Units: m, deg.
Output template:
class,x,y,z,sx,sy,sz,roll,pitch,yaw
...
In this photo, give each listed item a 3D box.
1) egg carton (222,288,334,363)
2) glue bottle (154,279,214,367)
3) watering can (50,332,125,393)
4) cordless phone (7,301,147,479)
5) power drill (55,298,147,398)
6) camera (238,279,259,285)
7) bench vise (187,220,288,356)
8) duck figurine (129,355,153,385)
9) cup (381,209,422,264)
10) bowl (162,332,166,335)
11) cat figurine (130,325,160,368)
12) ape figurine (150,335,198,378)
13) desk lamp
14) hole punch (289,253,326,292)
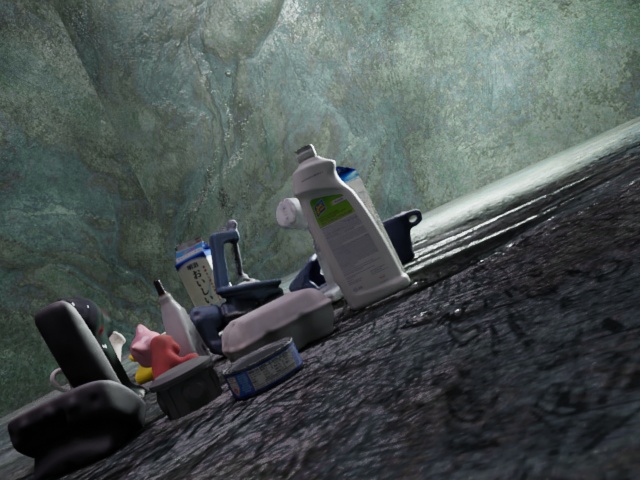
class,x,y,z,sx,sy,sz,roll,pitch,yaw
egg carton,-0.056,0.118,0.757,0.150,0.069,0.107,-26,0,-22
glue bottle,-0.231,0.142,0.938,0.037,0.173,0.078,-25,1,4
watering can,-0.506,0.260,1.250,0.100,0.194,0.173,-25,1,18
cordless phone,-0.310,0.175,0.686,0.147,0.185,0.094,-25,1,6
power drill,-0.382,0.195,0.995,0.076,0.208,0.229,-26,1,-14
camera,-0.201,0.165,1.476,0.137,0.101,0.143,-25,0,1
bench vise,-0.163,0.084,1.027,0.208,0.220,0.121,-26,1,-40
duck figurine,-0.361,0.251,1.236,0.104,0.086,0.077,-26,1,-5
cup,0.161,-0.002,1.140,0.117,0.095,0.092,-25,1,18
bowl,-0.294,0.225,1.364,0.167,0.075,0.167,-25,0,1
cat figurine,-0.294,0.203,1.062,0.067,0.118,0.128,-25,1,40
ape figurine,-0.224,0.185,0.862,0.077,0.092,0.076,-25,1,44
desk lamp,0.010,0.004,1.125,0.117,0.213,0.204,-25,1,39
hole punch,-0.025,0.087,1.346,0.101,0.091,0.109,-25,1,19
